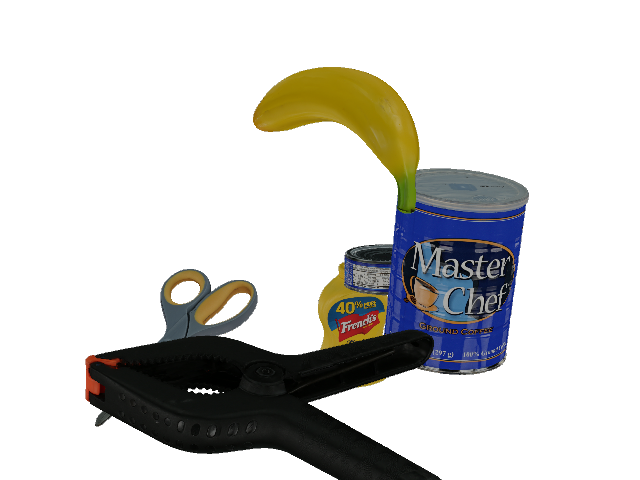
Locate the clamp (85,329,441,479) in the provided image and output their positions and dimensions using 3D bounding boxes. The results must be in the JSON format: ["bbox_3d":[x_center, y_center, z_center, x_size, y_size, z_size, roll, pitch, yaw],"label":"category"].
[{"bbox_3d":[-0.026,0.085,0.610,0.210,0.036,0.164,9,24,6],"label":"clamp"}]

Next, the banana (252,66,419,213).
[{"bbox_3d":[0.010,-0.083,0.713,0.037,0.070,0.198,21,9,-36],"label":"banana"}]

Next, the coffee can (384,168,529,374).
[{"bbox_3d":[0.107,0.022,0.856,0.103,0.140,0.103,4,18,-1],"label":"coffee can"}]

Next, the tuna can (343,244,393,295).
[{"bbox_3d":[0.066,0.028,1.065,0.086,0.034,0.086,0,11,0],"label":"tuna can"}]

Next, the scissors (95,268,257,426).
[{"bbox_3d":[-0.142,0.083,0.935,0.096,0.016,0.201,31,48,33],"label":"scissors"}]

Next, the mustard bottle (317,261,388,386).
[{"bbox_3d":[0.045,0.104,1.446,0.096,0.192,0.058,-4,21,-10],"label":"mustard bottle"}]
